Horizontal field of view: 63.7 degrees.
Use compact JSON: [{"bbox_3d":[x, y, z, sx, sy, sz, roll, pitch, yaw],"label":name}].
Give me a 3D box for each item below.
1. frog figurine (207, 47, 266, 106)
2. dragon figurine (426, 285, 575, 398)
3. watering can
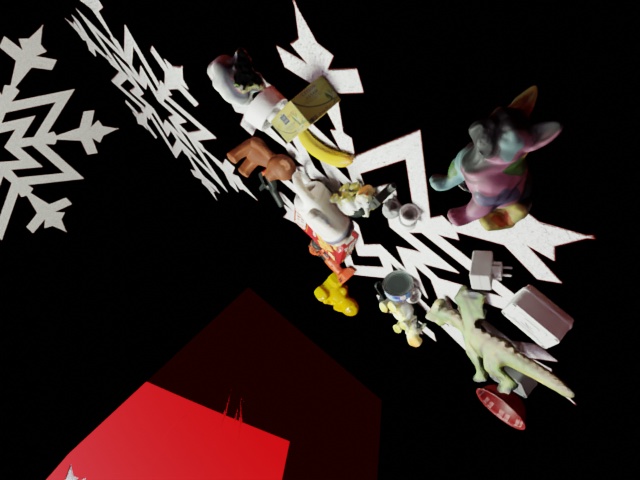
[{"bbox_3d":[-0.226,-0.398,1.300,0.136,0.124,0.159,35,159,-32],"label":"frog figurine"},{"bbox_3d":[0.394,0.220,1.219,0.241,0.123,0.409,59,160,-11],"label":"dragon figurine"},{"bbox_3d":[0.004,-0.069,1.377,0.221,0.103,0.354,49,-170,-25],"label":"watering can"}]
